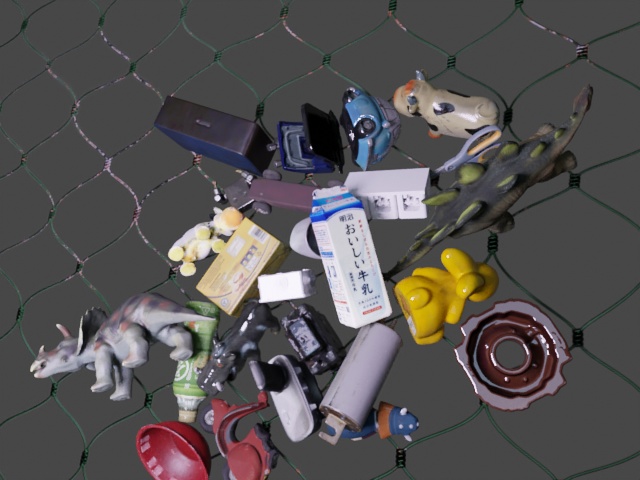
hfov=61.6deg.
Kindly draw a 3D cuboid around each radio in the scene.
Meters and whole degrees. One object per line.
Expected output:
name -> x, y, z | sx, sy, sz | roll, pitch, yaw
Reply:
radio -> -0.209, -0.209, 1.094 | 0.230, 0.131, 0.073 | 22, 83, 21

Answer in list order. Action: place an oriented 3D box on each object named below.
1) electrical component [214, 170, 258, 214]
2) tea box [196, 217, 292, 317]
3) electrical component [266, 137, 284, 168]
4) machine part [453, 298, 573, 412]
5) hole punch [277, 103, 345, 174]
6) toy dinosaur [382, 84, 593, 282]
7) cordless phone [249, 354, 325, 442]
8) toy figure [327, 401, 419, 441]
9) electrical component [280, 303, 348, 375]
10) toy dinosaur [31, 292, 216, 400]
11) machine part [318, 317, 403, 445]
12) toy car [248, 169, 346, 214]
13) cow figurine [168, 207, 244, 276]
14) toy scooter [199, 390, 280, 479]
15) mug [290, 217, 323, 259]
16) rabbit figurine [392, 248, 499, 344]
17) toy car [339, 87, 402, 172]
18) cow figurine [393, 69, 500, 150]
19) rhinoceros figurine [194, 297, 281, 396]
electrical component -> -0.170, -0.096, 1.099 | 0.102, 0.045, 0.078 | -24, 69, 10
tea box -> -0.146, 0.055, 1.040 | 0.098, 0.068, 0.169 | 36, 89, 23
electrical component -> -0.063, -0.180, 1.080 | 0.021, 0.094, 0.063 | -11, 103, 50
machine part -> 0.310, 0.186, 0.872 | 0.179, 0.056, 0.179 | -5, 74, 16
hole punch -> -0.018, -0.188, 1.046 | 0.092, 0.115, 0.142 | -26, 65, 36
toy dinosaur -> 0.252, -0.062, 0.874 | 0.105, 0.198, 0.471 | 56, 131, 23
cordless phone -> -0.059, 0.261, 0.898 | 0.089, 0.184, 0.146 | -26, 70, 4
toy figure -> 0.089, 0.303, 0.908 | 0.155, 0.064, 0.058 | -4, 36, 11
electrical component -> -0.008, 0.173, 0.932 | 0.058, 0.134, 0.115 | -39, 70, 5
toy dinosaur -> -0.351, 0.170, 1.011 | 0.405, 0.131, 0.192 | -31, 60, 17
machine part -> 0.071, 0.224, 0.892 | 0.079, 0.079, 0.243 | 19, 57, 21
toy car -> -0.041, -0.082, 1.051 | 0.202, 0.053, 0.089 | 9, 74, 15
cow figurine -> -0.222, -0.010, 1.077 | 0.167, 0.098, 0.068 | -37, 110, 4
toy scooter -> -0.128, 0.347, 0.957 | 0.135, 0.075, 0.184 | -37, 64, 6
mug -> -0.002, -0.003, 0.999 | 0.107, 0.109, 0.080 | -3, 77, 61
rabbit figurine -> 0.217, 0.077, 0.893 | 0.173, 0.162, 0.122 | -16, 58, -6
toy car -> 0.101, -0.216, 1.026 | 0.103, 0.109, 0.162 | -10, 60, -10
cow figurine -> 0.225, -0.236, 0.970 | 0.195, 0.127, 0.085 | 19, 79, 18
rhinoceros figurine -> -0.150, 0.197, 0.982 | 0.073, 0.112, 0.190 | 32, 79, 20
